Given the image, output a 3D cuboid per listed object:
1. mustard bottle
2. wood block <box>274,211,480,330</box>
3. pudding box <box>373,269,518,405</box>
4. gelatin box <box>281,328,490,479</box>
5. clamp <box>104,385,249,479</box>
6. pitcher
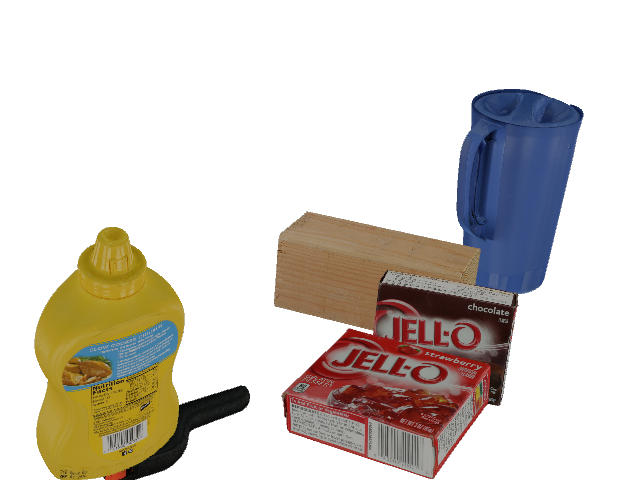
[{"bbox_3d":[-0.135,0.070,0.687,0.096,0.192,0.058,-17,47,-29],"label":"mustard bottle"},{"bbox_3d":[0.062,0.042,1.184,0.206,0.091,0.090,13,24,18],"label":"wood block"},{"bbox_3d":[0.099,0.078,0.872,0.113,0.090,0.039,9,22,10],"label":"pudding box"},{"bbox_3d":[0.036,0.083,0.568,0.089,0.030,0.073,13,30,28],"label":"gelatin box"},{"bbox_3d":[-0.158,0.162,0.994,0.120,0.039,0.171,18,29,25],"label":"clamp"},{"bbox_3d":[0.234,-0.056,1.328,0.149,0.243,0.145,3,27,0],"label":"pitcher"}]
